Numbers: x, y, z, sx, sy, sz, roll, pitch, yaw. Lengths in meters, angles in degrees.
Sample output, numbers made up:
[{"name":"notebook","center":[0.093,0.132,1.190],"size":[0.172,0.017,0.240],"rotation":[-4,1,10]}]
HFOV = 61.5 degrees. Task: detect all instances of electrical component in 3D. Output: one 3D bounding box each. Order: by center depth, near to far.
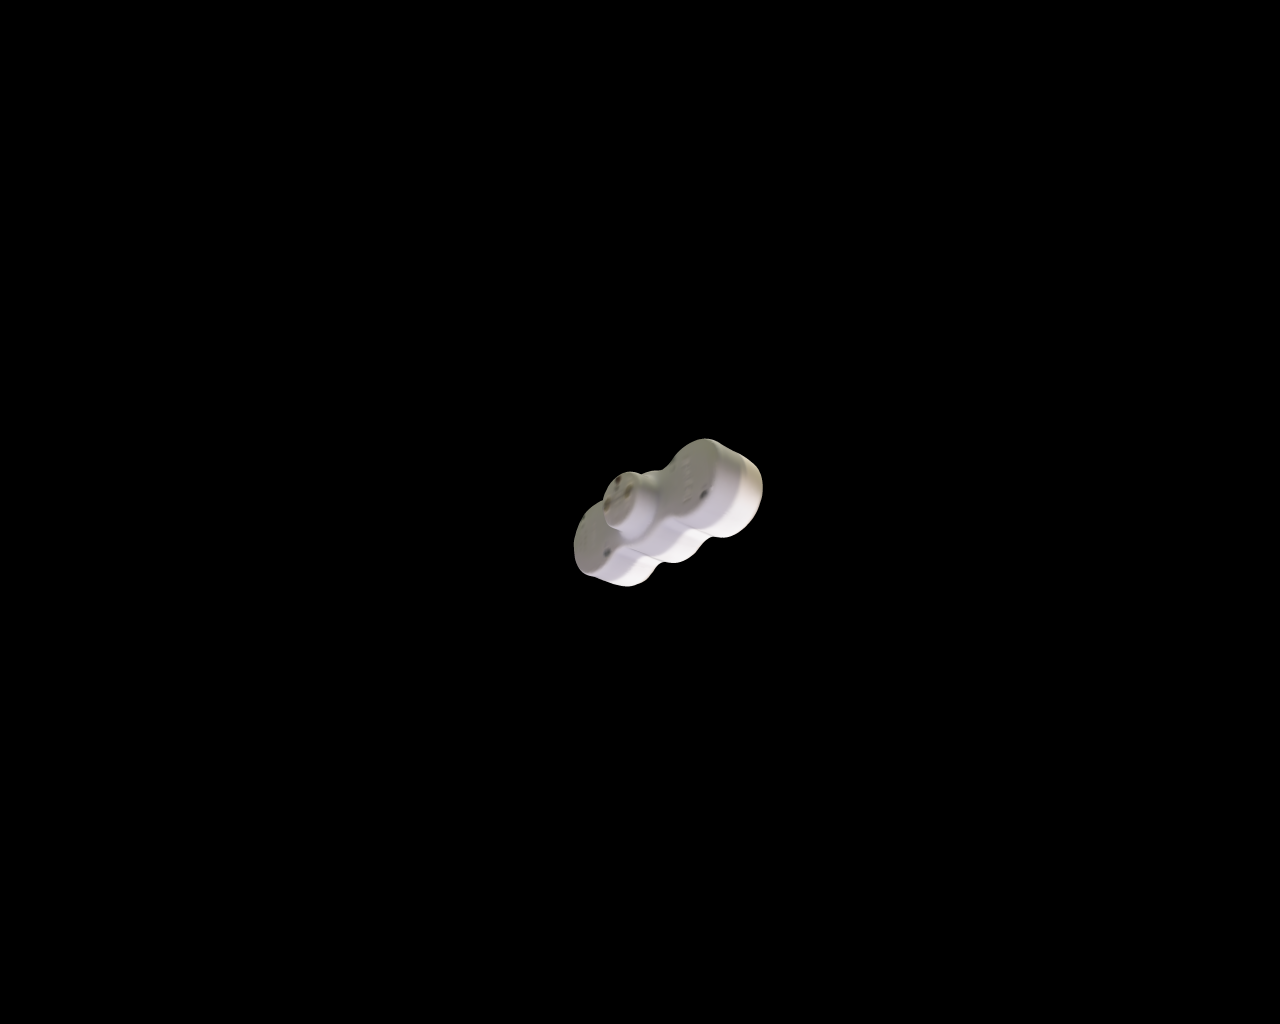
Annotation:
[{"name":"electrical component","center":[0.001,-0.003,0.650],"size":[0.074,0.052,0.138],"rotation":[24,-38,-34]}]
